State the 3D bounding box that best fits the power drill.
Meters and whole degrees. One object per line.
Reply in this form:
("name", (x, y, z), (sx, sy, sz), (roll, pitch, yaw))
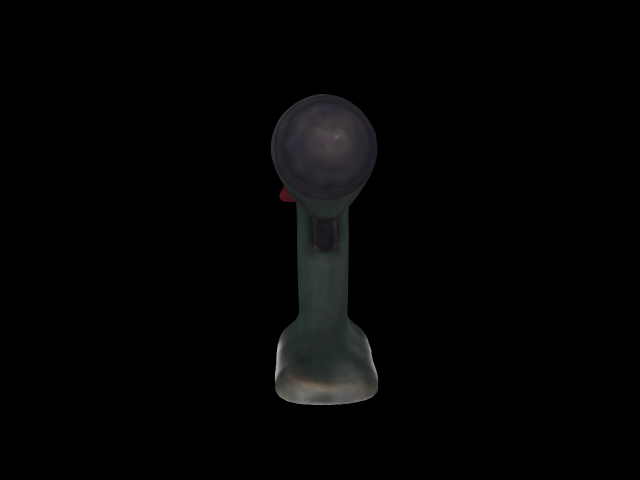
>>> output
("power drill", (0.004, 0.001, 0.400), (0.075, 0.208, 0.229), (-1, 19, -3))
